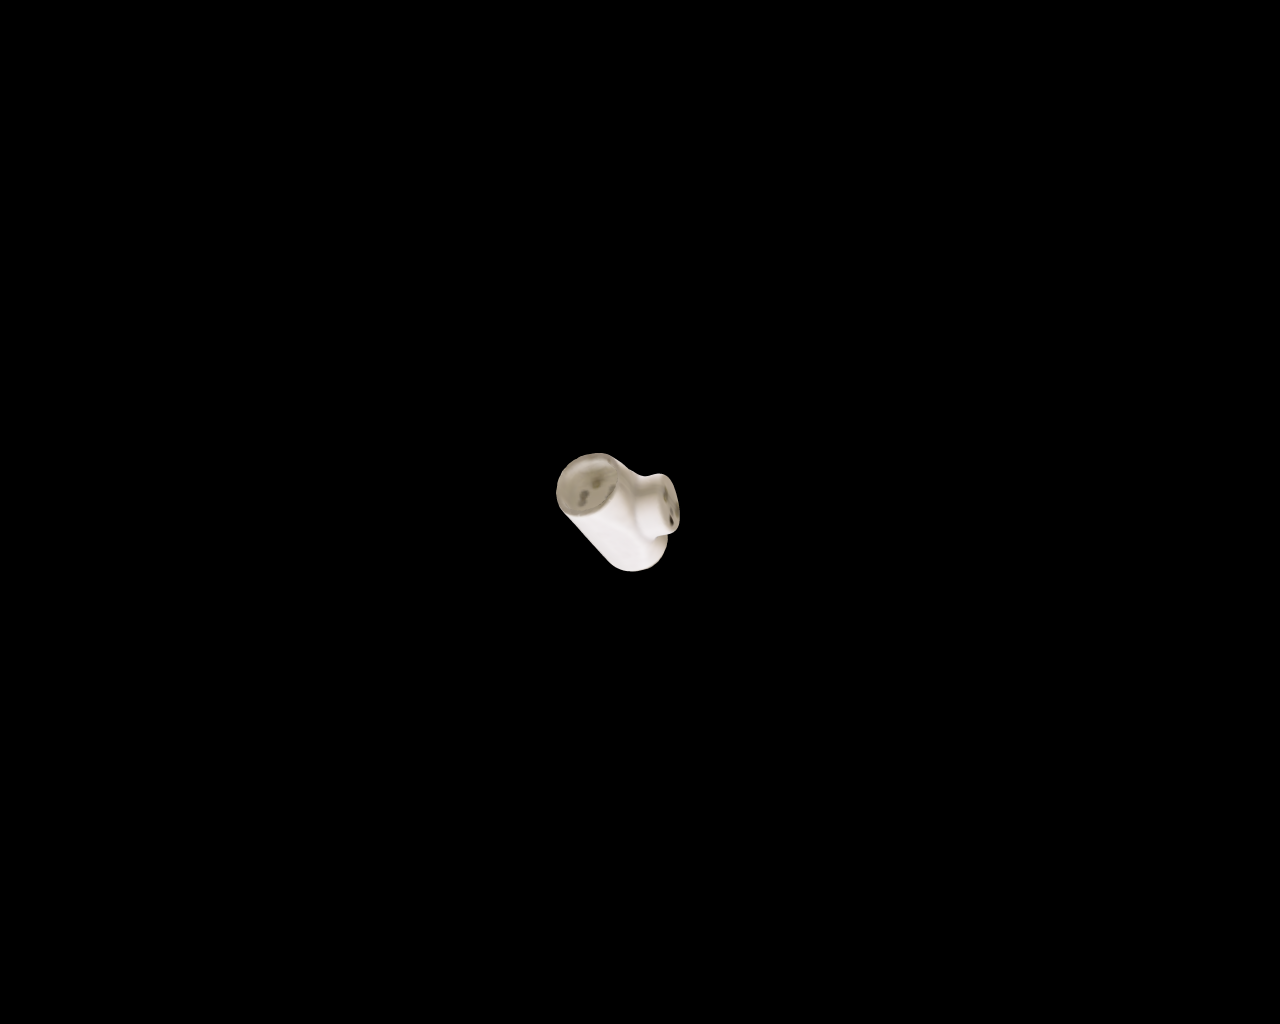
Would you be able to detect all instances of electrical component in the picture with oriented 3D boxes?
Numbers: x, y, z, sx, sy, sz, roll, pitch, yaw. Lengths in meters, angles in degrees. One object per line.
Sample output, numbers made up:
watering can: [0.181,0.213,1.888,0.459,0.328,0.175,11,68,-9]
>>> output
electrical component: [0.001,-0.003,0.650,0.079,0.044,0.077,-12,-33,19]
